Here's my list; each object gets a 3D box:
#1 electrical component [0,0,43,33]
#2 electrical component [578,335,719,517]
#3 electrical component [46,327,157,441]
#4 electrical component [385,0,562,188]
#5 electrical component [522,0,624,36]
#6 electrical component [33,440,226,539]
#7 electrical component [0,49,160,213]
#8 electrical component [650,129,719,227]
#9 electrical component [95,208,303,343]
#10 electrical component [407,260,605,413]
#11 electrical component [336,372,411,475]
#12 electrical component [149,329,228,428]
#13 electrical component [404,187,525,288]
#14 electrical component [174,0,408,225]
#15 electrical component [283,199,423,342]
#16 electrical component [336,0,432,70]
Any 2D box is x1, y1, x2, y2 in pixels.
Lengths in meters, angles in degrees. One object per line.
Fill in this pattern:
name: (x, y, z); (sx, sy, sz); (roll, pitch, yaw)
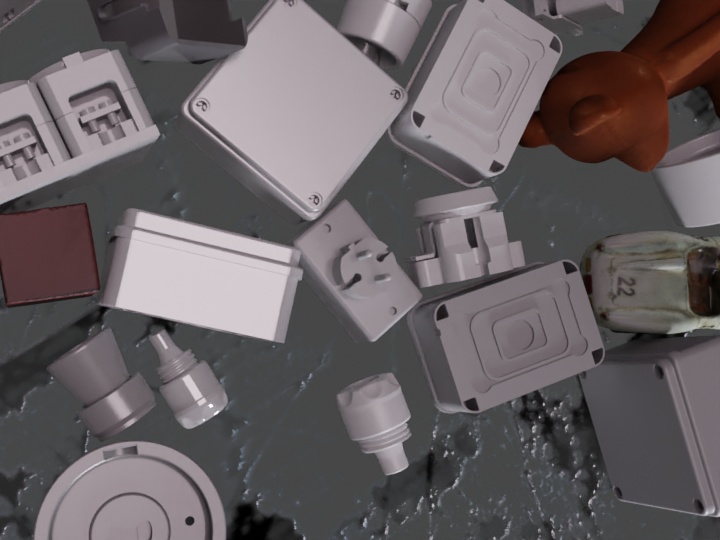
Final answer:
electrical component: (-0.277, -0.162, 0.620); (0.186, 0.060, 0.105); (-44, 99, -16)
electrical component: (0.210, 0.103, 0.730); (0.056, 0.109, 0.108); (-17, 91, -21)
electrical component: (-0.155, 0.069, 0.648); (0.045, 0.045, 0.055); (-35, 97, -18)
electrical component: (0.076, -0.122, 0.732); (0.078, 0.057, 0.113); (30, 77, -13)
electrical component: (0.146, -0.234, 0.755); (0.079, 0.063, 0.121); (-1, 84, -59)
electrical component: (-0.138, 0.153, 0.637); (0.108, 0.060, 0.108); (1, 85, -18)
electrical component: (-0.202, -0.070, 0.621); (0.150, 0.089, 0.061); (-26, 94, -18)
electrical component: (0.268, -0.065, 0.766); (0.108, 0.108, 0.060); (-25, 99, -18)
electrical component: (-0.099, 0.005, 0.654); (0.113, 0.078, 0.057); (14, 84, -17)
electrical component: (0.096, 0.044, 0.725); (0.113, 0.057, 0.078); (-18, 91, -18)
electrical component: (0.013, 0.101, 0.700); (0.043, 0.043, 0.062); (-22, 93, -18)
electrical component: (-0.110, 0.065, 0.668); (0.035, 0.035, 0.061); (-32, 94, -18)
electrical component: (0.068, -0.023, 0.722); (0.078, 0.058, 0.057); (-12, 92, -18)
electrical component: (-0.044, -0.103, 0.692); (0.109, 0.056, 0.108); (40, 75, -11)
electrical component: (0.000, 0.000, 0.688); (0.047, 0.076, 0.083); (-41, 98, -17)
electrical component: (0.014, -0.166, 0.718); (0.055, 0.055, 0.047); (24, 82, -15)
